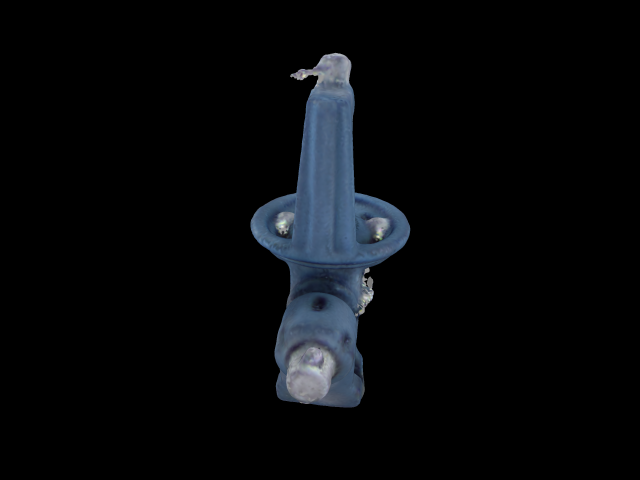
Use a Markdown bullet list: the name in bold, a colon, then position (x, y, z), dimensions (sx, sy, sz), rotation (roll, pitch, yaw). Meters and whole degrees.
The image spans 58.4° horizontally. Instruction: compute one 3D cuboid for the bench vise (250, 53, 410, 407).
- **bench vise**: position (0.015, 0.000, 0.402), dimensions (0.121, 0.220, 0.207), rotation (-8, 44, -8)
